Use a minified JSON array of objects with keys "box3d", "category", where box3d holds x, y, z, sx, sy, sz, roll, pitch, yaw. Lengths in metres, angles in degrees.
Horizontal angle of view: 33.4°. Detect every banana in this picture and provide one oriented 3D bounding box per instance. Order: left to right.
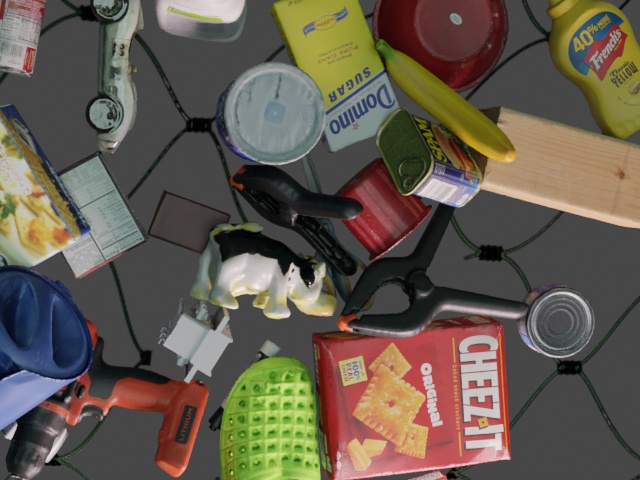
[{"box3d":[0.136,-0.144,1.157,0.198,0.069,0.037,41,106,15],"category":"banana"}]

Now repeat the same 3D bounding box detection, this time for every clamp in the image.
[{"box3d":[-0.022,-0.026,1.172,0.039,0.172,0.120,-42,145,-34],"category":"clamp"},{"box3d":[0.110,0.041,1.195,0.209,0.036,0.164,-18,72,-14],"category":"clamp"}]

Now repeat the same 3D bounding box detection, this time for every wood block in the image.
[{"box3d":[0.276,-0.081,1.217,0.206,0.090,0.091,14,92,-10],"category":"wood block"}]

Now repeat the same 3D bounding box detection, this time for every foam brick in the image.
[{"box3d":[-0.145,-0.018,1.174,0.078,0.053,0.051,20,92,-12],"category":"foam brick"}]

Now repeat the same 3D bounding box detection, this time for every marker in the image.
[{"box3d":[-0.088,0.167,1.216,0.020,0.020,0.121,36,89,-10],"category":"marker"}]

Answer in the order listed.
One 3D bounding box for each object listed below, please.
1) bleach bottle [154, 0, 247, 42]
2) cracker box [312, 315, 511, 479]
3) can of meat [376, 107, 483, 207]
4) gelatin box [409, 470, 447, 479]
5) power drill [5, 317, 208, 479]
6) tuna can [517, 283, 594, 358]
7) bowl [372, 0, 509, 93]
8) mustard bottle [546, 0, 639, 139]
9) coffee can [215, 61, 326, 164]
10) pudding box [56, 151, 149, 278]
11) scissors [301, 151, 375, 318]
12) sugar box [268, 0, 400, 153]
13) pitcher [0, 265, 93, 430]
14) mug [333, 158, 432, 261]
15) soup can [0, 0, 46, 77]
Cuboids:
[{"box3d":[-0.113,-0.243,1.057,0.102,0.251,0.068,5,94,-10],"category":"bleach bottle"},{"box3d":[0.105,0.179,1.221,0.213,0.072,0.164,-5,95,-9],"category":"cracker box"},{"box3d":[0.120,-0.087,1.165,0.083,0.102,0.058,15,129,-37],"category":"can of meat"},{"box3d":[0.112,0.321,1.256,0.089,0.030,0.073,-15,97,-8],"category":"gelatin box"},{"box3d":[-0.227,0.191,1.153,0.187,0.057,0.184,22,69,-14],"category":"power drill"},{"box3d":[0.279,0.095,1.261,0.086,0.034,0.086,-1,95,-9],"category":"tuna can"},{"box3d":[0.143,-0.244,1.198,0.162,0.055,0.162,-1,95,-10],"category":"bowl"},{"box3d":[0.320,-0.216,1.227,0.096,0.058,0.191,-40,99,-3],"category":"mustard bottle"},{"box3d":[-0.056,-0.132,1.133,0.102,0.140,0.103,-1,95,-9],"category":"coffee can"},{"box3d":[-0.252,-0.028,1.163,0.090,0.039,0.113,-28,100,-5],"category":"pudding box"},{"box3d":[-0.008,0.001,1.216,0.096,0.016,0.202,-31,99,-5],"category":"scissors"},{"box3d":[0.019,-0.195,1.188,0.093,0.048,0.176,-24,97,-7],"category":"sugar box"},{"box3d":[-0.354,0.139,1.091,0.243,0.149,0.145,-37,60,23],"category":"pitcher"},{"box3d":[0.072,-0.045,1.192,0.117,0.093,0.081,-43,96,-20],"category":"mug"},{"box3d":[-0.326,-0.228,1.118,0.068,0.068,0.102,11,94,-10],"category":"soup can"}]
